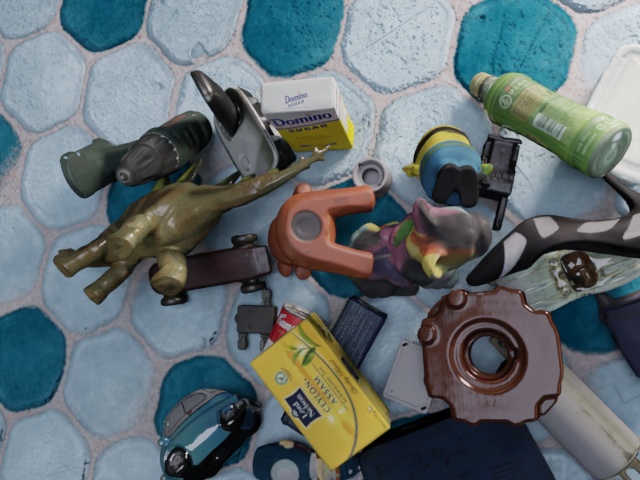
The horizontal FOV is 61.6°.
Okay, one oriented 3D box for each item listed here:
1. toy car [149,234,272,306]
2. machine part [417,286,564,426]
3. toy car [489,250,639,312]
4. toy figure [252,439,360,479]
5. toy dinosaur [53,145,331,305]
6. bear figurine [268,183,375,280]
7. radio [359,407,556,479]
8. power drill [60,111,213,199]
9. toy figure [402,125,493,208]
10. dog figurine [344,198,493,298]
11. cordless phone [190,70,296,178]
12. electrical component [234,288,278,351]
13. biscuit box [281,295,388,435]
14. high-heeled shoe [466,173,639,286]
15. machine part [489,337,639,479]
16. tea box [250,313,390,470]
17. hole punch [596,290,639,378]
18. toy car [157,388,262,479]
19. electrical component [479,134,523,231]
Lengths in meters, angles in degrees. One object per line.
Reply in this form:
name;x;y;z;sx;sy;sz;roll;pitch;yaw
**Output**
toy car;-0.165;0.044;0.807;0.202;0.053;0.089;-12;89;16
machine part;0.205;0.139;0.651;0.180;0.056;0.179;-4;79;21
toy car;0.320;0.045;0.701;0.202;0.056;0.073;-23;82;9
toy figure;-0.016;0.318;0.757;0.155;0.058;0.064;-2;124;11
toy dinosaur;-0.201;-0.026;0.727;0.472;0.198;0.105;-11;127;30
bear figurine;-0.006;-0.003;0.719;0.132;0.196;0.120;2;82;-3
radio;0.173;0.297;0.709;0.230;0.073;0.131;-25;81;8
power drill;-0.273;-0.119;0.771;0.207;0.232;0.085;-14;113;30
toy figure;0.166;-0.094;0.685;0.082;0.180;0.089;34;106;-6
dog figurine;0.110;0.012;0.667;0.192;0.219;0.108;-9;81;11
cordless phone;-0.110;-0.154;0.742;0.089;0.184;0.146;-31;80;4
electrical component;-0.096;0.118;0.803;0.063;0.021;0.094;2;87;13
biscuit box;0.020;0.179;0.755;0.063;0.059;0.202;30;93;10
high-heeled shoe;0.311;0.023;0.635;0.249;0.086;0.145;-36;69;4
machine part;0.310;0.211;0.682;0.079;0.079;0.243;-45;79;6
tea box;0.003;0.190;0.690;0.098;0.068;0.169;-40;85;6
hole punch;0.428;0.113;0.659;0.116;0.092;0.142;-29;84;13
toy car;-0.169;0.269;0.771;0.161;0.109;0.103;-46;62;-3
electrical component;0.232;-0.075;0.720;0.048;0.075;0.119;15;92;12
